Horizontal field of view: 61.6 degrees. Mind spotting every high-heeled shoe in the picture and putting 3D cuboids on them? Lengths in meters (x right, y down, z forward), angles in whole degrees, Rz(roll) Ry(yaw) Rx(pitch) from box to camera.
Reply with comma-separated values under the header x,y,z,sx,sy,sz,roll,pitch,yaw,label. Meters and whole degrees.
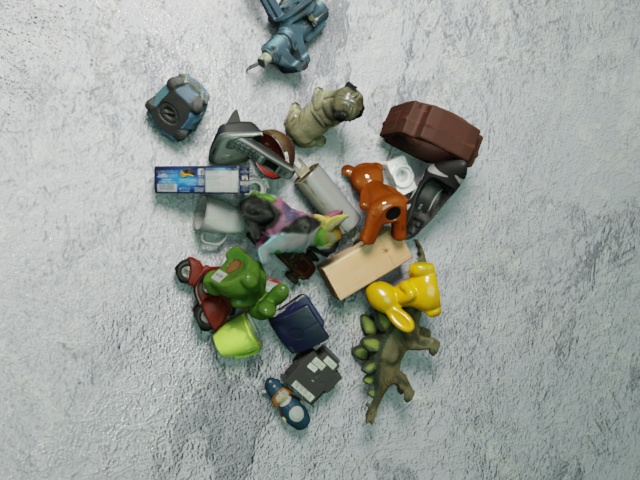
x,y,z,sx,sy,sz,roll,pitch,yaw,label
0.261,-0.091,1.268,0.086,0.248,0.145,27,70,-4,high-heeled shoe

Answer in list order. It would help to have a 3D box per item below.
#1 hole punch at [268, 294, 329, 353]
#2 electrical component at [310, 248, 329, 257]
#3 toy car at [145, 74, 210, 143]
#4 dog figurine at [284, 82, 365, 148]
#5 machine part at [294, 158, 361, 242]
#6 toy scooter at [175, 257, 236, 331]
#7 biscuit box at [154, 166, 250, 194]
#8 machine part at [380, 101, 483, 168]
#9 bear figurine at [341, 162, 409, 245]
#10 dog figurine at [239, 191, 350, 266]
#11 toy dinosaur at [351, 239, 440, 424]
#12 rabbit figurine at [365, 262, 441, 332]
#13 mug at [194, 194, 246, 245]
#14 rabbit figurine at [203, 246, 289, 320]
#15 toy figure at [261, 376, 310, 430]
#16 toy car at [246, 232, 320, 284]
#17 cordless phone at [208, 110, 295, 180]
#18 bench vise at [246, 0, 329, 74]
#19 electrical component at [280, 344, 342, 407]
x,y,z,sx,sy,sz,roll,pitch,yaw,label
-0.050,0.208,1.299,0.116,0.092,0.142,-34,109,-5,hole punch
-0.001,-0.003,1.288,0.102,0.078,0.045,27,110,-20,electrical component
-0.289,-0.292,1.140,0.109,0.161,0.103,43,41,-11,toy car
0.002,-0.267,1.184,0.121,0.191,0.172,37,89,-18,dog figurine
0.019,-0.095,1.274,0.079,0.079,0.243,-43,106,-6,machine part
-0.241,0.113,1.237,0.135,0.075,0.183,-22,99,-13,toy scooter
-0.254,-0.129,1.154,0.203,0.063,0.059,2,98,16,biscuit box
0.258,-0.244,1.253,0.201,0.201,0.087,24,89,-18,machine part
0.124,-0.096,1.269,0.120,0.196,0.131,-8,126,-21,bear figurine
-0.050,-0.042,1.188,0.219,0.108,0.191,-21,103,-7,dog figurine
0.201,0.237,1.365,0.198,0.105,0.471,28,80,-14,toy dinosaur
0.198,0.137,1.293,0.173,0.122,0.162,-6,90,1,rabbit figurine
-0.223,-0.040,1.214,0.107,0.081,0.109,11,92,-28,mug
-0.140,0.111,1.181,0.121,0.159,0.170,-56,133,-26,rabbit figurine
-0.082,0.403,1.336,0.154,0.058,0.064,55,44,-15,toy figure
-0.087,0.018,1.276,0.089,0.053,0.202,-44,108,-3,toy car
-0.144,-0.180,1.172,0.184,0.146,0.089,34,63,-8,cordless phone
-0.089,-0.487,1.150,0.223,0.129,0.240,-43,125,-14,bench vise
-0.014,0.329,1.342,0.134,0.058,0.114,-44,109,-6,electrical component
